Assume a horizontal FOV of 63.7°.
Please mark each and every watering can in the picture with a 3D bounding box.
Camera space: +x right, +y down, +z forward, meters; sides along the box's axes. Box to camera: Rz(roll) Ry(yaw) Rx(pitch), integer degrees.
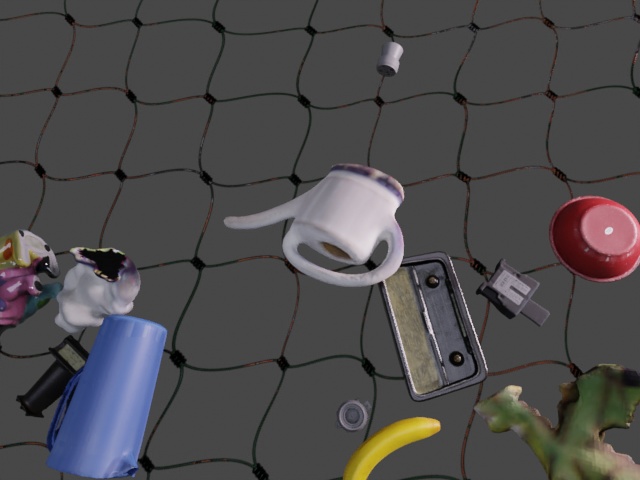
[{"bbox_3d":[0.003,-0.046,0.923,0.350,0.102,0.227,23,67,28],"label":"watering can"}]

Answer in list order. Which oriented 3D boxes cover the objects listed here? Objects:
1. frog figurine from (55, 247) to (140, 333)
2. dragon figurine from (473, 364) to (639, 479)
[{"bbox_3d":[-0.401,0.099,0.930,0.137,0.124,0.157,24,112,4],"label":"frog figurine"},{"bbox_3d":[0.404,0.294,0.699,0.409,0.121,0.245,-3,75,43],"label":"dragon figurine"}]
